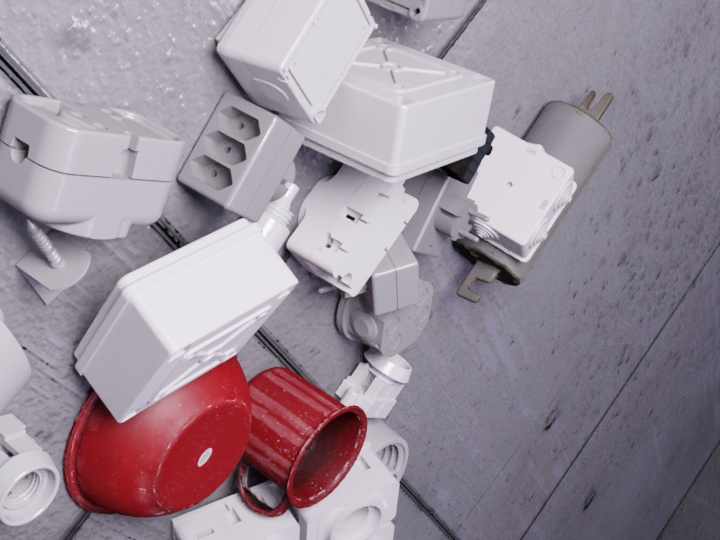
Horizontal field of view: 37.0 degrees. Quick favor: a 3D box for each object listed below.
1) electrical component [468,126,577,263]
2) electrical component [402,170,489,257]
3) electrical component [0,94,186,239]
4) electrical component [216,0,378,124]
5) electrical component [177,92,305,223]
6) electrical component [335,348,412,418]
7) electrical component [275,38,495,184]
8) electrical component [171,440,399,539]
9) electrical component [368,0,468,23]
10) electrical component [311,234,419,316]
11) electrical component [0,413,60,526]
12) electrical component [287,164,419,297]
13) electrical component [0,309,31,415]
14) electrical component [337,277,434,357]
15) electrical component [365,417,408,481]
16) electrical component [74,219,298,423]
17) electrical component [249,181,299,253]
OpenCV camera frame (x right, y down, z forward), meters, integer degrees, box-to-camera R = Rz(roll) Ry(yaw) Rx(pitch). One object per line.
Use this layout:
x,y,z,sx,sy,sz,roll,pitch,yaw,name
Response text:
0.134,-0.069,0.961,0.099,0.100,0.048,-56,163,-7,electrical component
0.074,-0.049,0.906,0.047,0.076,0.083,10,107,-59,electrical component
-0.148,-0.055,0.584,0.095,0.054,0.059,-2,117,-56,electrical component
-0.038,-0.151,0.668,0.096,0.061,0.061,-61,152,-14,electrical component
-0.068,-0.067,0.703,0.065,0.047,0.077,-61,151,1,electrical component
0.016,0.102,0.984,0.055,0.048,0.066,-57,151,10,electrical component
0.017,-0.112,0.732,0.109,0.109,0.056,-24,132,-46,electrical component
-0.059,0.233,0.914,0.186,0.060,0.105,-17,132,-27,electrical component
0.046,-0.222,0.724,0.061,0.062,0.096,-20,132,-49,electrical component
0.000,0.000,0.857,0.077,0.065,0.047,-16,136,-12,electrical component
-0.213,0.119,0.639,0.066,0.055,0.048,-12,126,-53,electrical component
-0.008,-0.036,0.813,0.089,0.056,0.050,-55,150,-9,electrical component
-0.209,0.032,0.521,0.060,0.108,0.108,-49,149,-30,electrical component
0.022,0.031,0.924,0.080,0.051,0.080,-37,143,-34,electrical component
0.002,0.195,1.029,0.108,0.060,0.108,-37,143,-35,electrical component
-0.110,0.032,0.675,0.109,0.056,0.108,-31,169,-42,electrical component
-0.063,-0.035,0.752,0.061,0.035,0.035,-58,151,-8,electrical component
